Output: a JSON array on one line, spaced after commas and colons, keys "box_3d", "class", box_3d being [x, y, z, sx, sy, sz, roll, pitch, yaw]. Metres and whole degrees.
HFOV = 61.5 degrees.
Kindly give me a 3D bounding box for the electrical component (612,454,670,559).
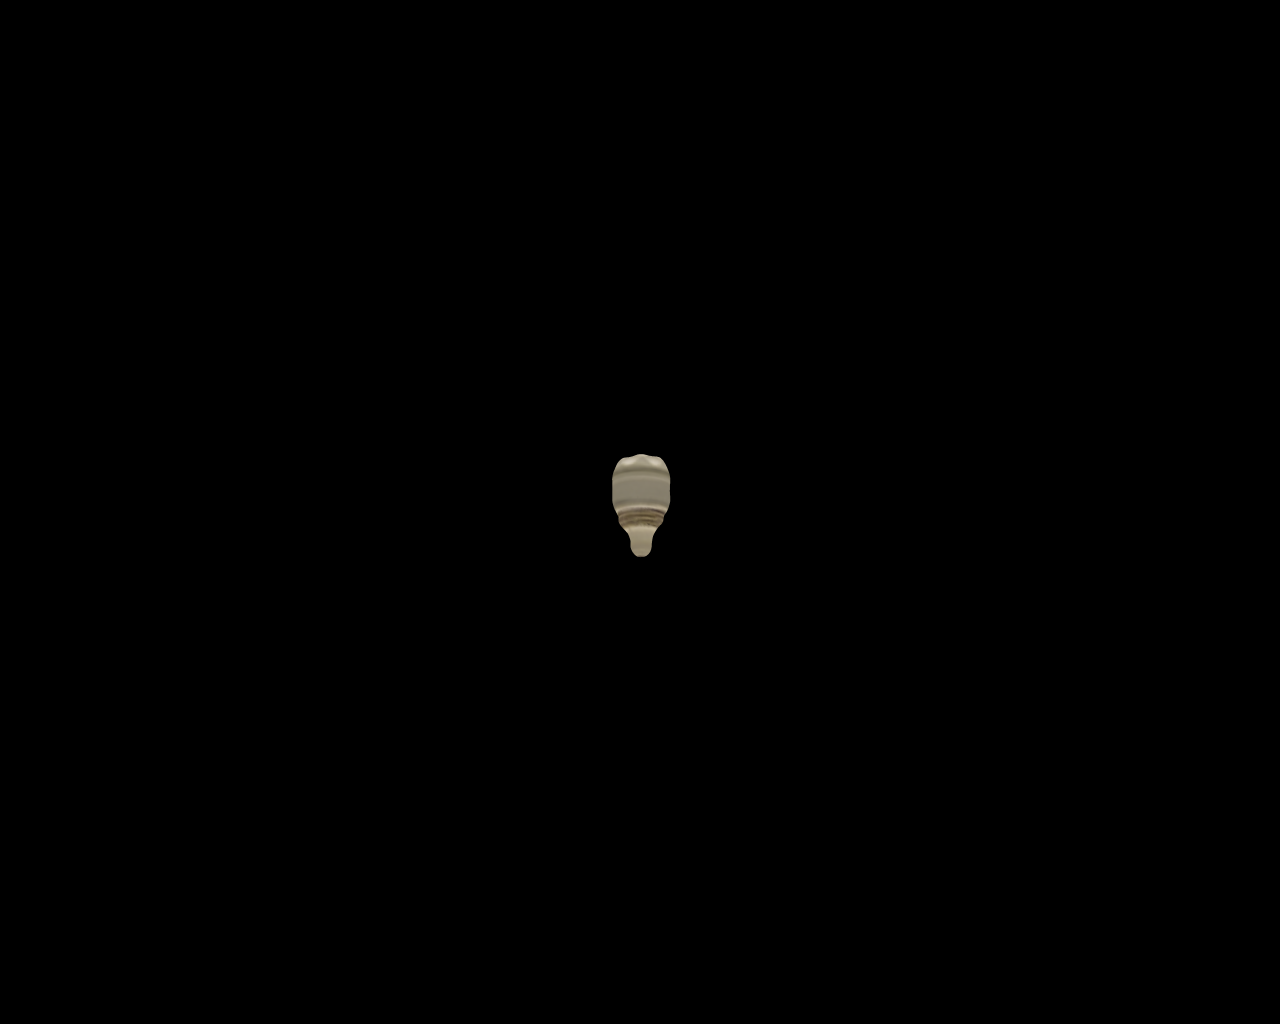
[{"box_3d": [0.001, -0.003, 0.650, 0.035, 0.061, 0.035, 0, -12, 0], "class": "electrical component"}]
